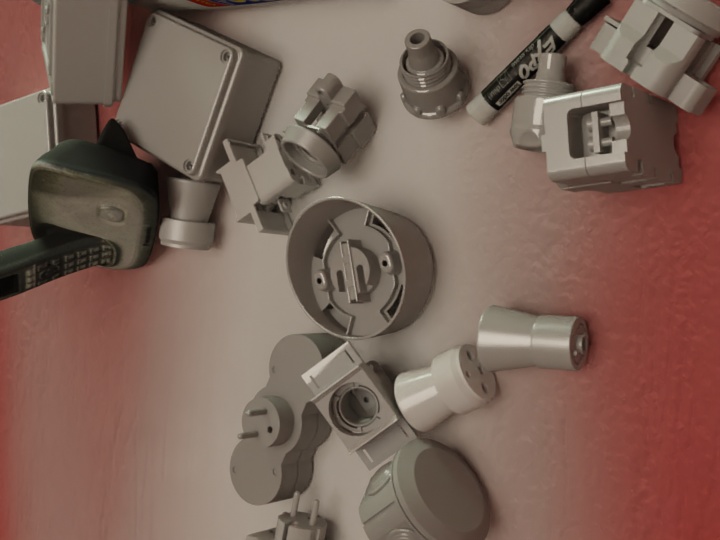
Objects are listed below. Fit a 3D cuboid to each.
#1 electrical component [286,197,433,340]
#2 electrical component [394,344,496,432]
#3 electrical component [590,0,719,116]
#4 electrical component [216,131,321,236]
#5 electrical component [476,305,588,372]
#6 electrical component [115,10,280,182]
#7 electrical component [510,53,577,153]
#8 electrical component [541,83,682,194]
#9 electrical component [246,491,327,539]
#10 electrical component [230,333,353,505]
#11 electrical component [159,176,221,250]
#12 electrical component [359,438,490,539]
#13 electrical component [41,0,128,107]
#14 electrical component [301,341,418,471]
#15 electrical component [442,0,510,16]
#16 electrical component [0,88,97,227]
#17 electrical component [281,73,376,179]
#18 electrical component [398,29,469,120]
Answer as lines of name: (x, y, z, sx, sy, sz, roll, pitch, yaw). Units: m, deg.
electrical component: (0.000, 0.000, 0.760, 0.099, 0.064, 0.099, -1, 88, 36)
electrical component: (0.058, 0.079, 0.728, 0.055, 0.045, 0.045, -31, 71, 31)
electrical component: (0.184, -0.137, 0.635, 0.078, 0.058, 0.057, 43, 116, 29)
electrical component: (-0.068, -0.070, 0.826, 0.064, 0.042, 0.081, -33, 71, 29)
electrical component: (0.113, 0.046, 0.692, 0.065, 0.044, 0.044, 2, 90, 31)
electrical component: (-0.133, -0.139, 0.866, 0.109, 0.056, 0.108, 30, 106, 33)
electrical component: (0.120, -0.107, 0.689, 0.043, 0.043, 0.062, 8, 92, 36)
electrical component: (0.147, -0.075, 0.639, 0.056, 0.089, 0.050, -6, 85, 36)
electrical component: (-0.046, 0.203, 0.798, 0.066, 0.047, 0.076, 15, 97, 35)
electrical component: (-0.062, 0.111, 0.796, 0.052, 0.074, 0.138, 31, 106, 32)
electrical component: (-0.139, -0.046, 0.874, 0.045, 0.045, 0.055, 11, 96, 36)
electrical component: (0.043, 0.157, 0.716, 0.051, 0.080, 0.080, -43, 65, 33)
electrical component: (-0.227, -0.205, 0.875, 0.108, 0.056, 0.108, -117, 32, -47)
electrical component: (0.002, 0.092, 0.750, 0.042, 0.064, 0.081, -37, 85, 11)
electrical component: (0.102, -0.207, 0.686, 0.138, 0.074, 0.052, -10, 83, 35)
electrical component: (-0.293, -0.099, 0.981, 0.109, 0.056, 0.108, -9, 83, 36)
electrical component: (-0.025, -0.100, 0.779, 0.048, 0.066, 0.055, 24, 70, 34)
electrical component: (0.046, -0.136, 0.728, 0.048, 0.062, 0.048, -9, 58, 14)
